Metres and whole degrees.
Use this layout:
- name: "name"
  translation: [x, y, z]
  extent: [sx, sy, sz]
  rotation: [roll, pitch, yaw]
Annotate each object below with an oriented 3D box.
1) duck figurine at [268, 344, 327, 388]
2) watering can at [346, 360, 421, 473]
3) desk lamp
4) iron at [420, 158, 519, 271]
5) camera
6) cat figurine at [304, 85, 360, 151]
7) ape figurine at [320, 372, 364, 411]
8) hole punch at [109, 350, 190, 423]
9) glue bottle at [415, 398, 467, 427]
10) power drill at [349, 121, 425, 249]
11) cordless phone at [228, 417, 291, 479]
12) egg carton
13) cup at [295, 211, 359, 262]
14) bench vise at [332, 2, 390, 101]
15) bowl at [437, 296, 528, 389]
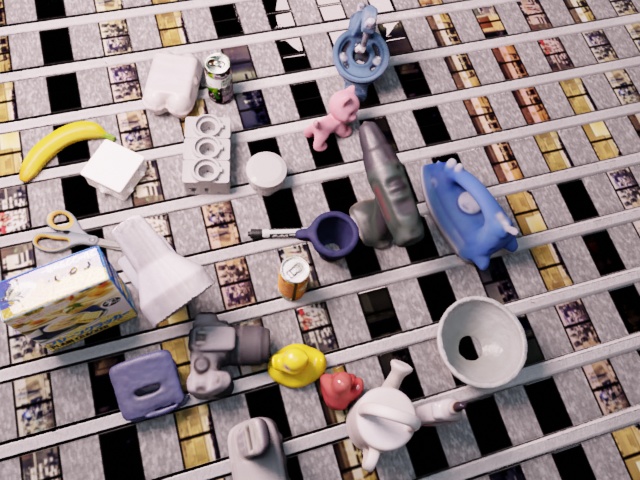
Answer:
- name: "duck figurine"
  translation: [-0.038, 0.214, 0.998]
  extent: [0.104, 0.086, 0.077]
  rotation: [-2, 68, -7]
- name: "watering can"
  translation: [0.104, 0.282, 0.928]
  extent: [0.101, 0.194, 0.173]
  rotation: [0, 68, -6]
- name: "desk lamp"
  translation: [-0.273, 0.056, 0.968]
  extent: [0.118, 0.213, 0.203]
  rotation: [-37, 76, -18]
- name: "iron"
  translation: [0.290, -0.078, 1.125]
  extent: [0.119, 0.141, 0.258]
  rotation: [-29, 74, -16]
- name: "camera"
  translation: [-0.154, 0.196, 0.985]
  extent: [0.137, 0.101, 0.143]
  rotation: [1, 68, -6]
- name: "cat figurine"
  translation: [0.032, -0.259, 1.183]
  extent: [0.128, 0.118, 0.067]
  rotation: [-35, 75, -18]
- name: "ape figurine"
  translation: [0.037, 0.252, 0.988]
  extent: [0.077, 0.092, 0.076]
  rotation: [27, 67, 5]
- name: "hole punch"
  translation: [-0.283, 0.245, 0.955]
  extent: [0.109, 0.091, 0.101]
  rotation: [-17, 71, -13]
- name: "glue bottle"
  translation: [0.209, 0.284, 0.950]
  extent: [0.078, 0.173, 0.037]
  rotation: [-4, 68, -7]
- name: "power drill"
  translation: [0.114, -0.078, 1.069]
  extent: [0.076, 0.208, 0.229]
  rotation: [-20, 71, -14]
- name: "cordless phone"
  translation: [-0.093, 0.347, 0.884]
  extent: [0.094, 0.185, 0.147]
  rotation: [-14, 70, -11]
- name: "egg carton"
  translation: [-0.306, -0.327, 1.199]
  extent: [0.107, 0.069, 0.150]
  rotation: [7, 67, -3]
- name: "cup"
  translation: [0.010, 0.004, 1.085]
  extent: [0.118, 0.095, 0.091]
  rotation: [0, 68, -6]
- name: "bench vise"
  translation: [0.079, -0.429, 1.203]
  extent: [0.121, 0.220, 0.207]
  rotation: [-12, 69, -11]
- name: "bowl"
  translation: [0.286, 0.193, 1.050]
  extent: [0.167, 0.075, 0.167]
  rotation: [2, 68, -5]
